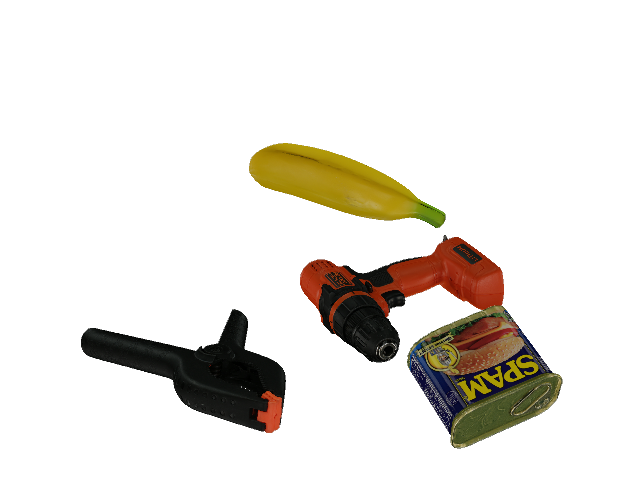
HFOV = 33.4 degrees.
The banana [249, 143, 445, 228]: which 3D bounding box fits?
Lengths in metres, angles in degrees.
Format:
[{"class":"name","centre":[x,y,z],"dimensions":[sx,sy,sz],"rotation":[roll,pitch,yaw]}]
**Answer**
[{"class":"banana","centre":[-0.002,-0.043,0.788],"dimensions":[0.198,0.037,0.069],"rotation":[21,-15,44]}]

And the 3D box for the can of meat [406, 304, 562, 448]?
[{"class":"can of meat","centre":[0.133,0.110,0.885],"dimensions":[0.102,0.084,0.057],"rotation":[-20,-38,-15]}]

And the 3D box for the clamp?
[{"class":"clamp","centre":[-0.086,0.106,0.920],"dimensions":[0.164,0.036,0.210],"rotation":[-10,22,-40]}]

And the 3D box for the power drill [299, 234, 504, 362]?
[{"class":"power drill","centre":[0.091,0.057,1.100],"dimensions":[0.187,0.057,0.185],"rotation":[-10,27,-20]}]
